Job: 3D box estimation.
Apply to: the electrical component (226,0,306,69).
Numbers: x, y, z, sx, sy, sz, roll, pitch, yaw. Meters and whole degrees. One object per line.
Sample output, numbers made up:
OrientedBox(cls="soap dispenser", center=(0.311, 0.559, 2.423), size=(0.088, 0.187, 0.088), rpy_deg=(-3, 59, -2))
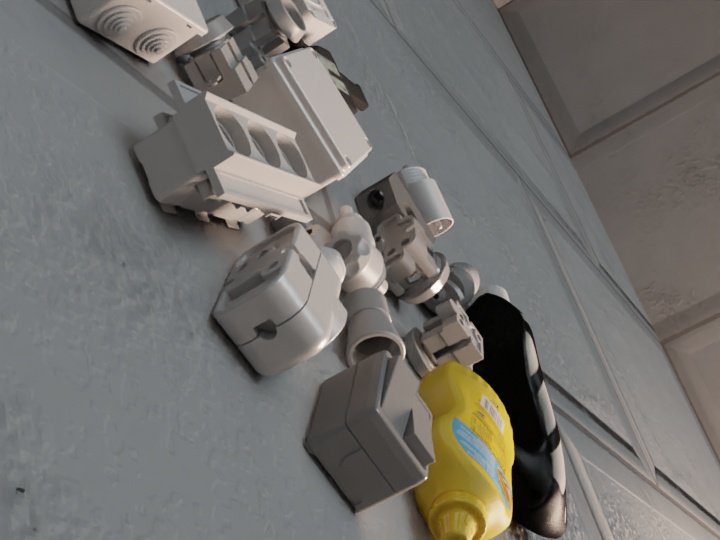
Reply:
OrientedBox(cls="electrical component", center=(-0.081, -0.210, 0.938), size=(0.048, 0.055, 0.066), rpy_deg=(33, 32, -56))

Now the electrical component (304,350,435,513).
OrientedBox(cls="electrical component", center=(0.012, 0.098, 0.699), size=(0.061, 0.061, 0.096), rpy_deg=(55, 18, -16))

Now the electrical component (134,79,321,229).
OrientedBox(cls="electrical component", center=(-0.084, -0.066, 0.688), size=(0.078, 0.063, 0.121), rpy_deg=(65, 18, 14))

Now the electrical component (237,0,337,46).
OrientedBox(cls="electrical component", center=(-0.081, -0.266, 1.024), size=(0.113, 0.057, 0.078), rpy_deg=(62, 17, 5))

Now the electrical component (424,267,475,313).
OrientedBox(cls="electrical component", center=(0.083, 0.021, 1.051), size=(0.043, 0.043, 0.081), rpy_deg=(62, 18, 4))

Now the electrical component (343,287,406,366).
OrientedBox(cls="electrical component", center=(0.007, 0.044, 0.810), size=(0.044, 0.044, 0.065), rpy_deg=(49, 16, -33))

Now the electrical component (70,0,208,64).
OrientedBox(cls="electrical component", center=(-0.156, -0.194, 0.712), size=(0.100, 0.048, 0.099), rpy_deg=(20, 43, -64))

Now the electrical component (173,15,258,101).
OrientedBox(cls="electrical component", center=(-0.108, -0.154, 0.794), size=(0.055, 0.048, 0.066), rpy_deg=(63, 16, -19))

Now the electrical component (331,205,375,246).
OrientedBox(cls="electrical component", center=(-0.008, -0.031, 0.896), size=(0.035, 0.035, 0.061), rpy_deg=(47, 20, -37))

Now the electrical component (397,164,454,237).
OrientedBox(cls="electrical component", center=(0.065, -0.078, 1.158), size=(0.043, 0.043, 0.081), rpy_deg=(24, 39, -62))

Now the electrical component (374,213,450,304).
OrientedBox(cls="electrical component", center=(0.043, -0.007, 0.962), size=(0.057, 0.058, 0.078), rpy_deg=(48, 20, -27))

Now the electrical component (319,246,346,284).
OrientedBox(cls="electrical component", center=(-0.033, 0.005, 0.768), size=(0.035, 0.035, 0.061), rpy_deg=(59, 20, -5))

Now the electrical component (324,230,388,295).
OrientedBox(cls="electrical component", center=(0.000, 0.000, 0.852), size=(0.062, 0.043, 0.043), rpy_deg=(44, 23, -45))

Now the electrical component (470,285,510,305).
OrientedBox(cls="electrical component", center=(0.149, 0.060, 1.174), size=(0.043, 0.043, 0.081), rpy_deg=(46, 23, -39))

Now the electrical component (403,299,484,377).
OrientedBox(cls="electrical component", center=(0.071, 0.064, 0.929), size=(0.066, 0.055, 0.048), rpy_deg=(55, 18, -19))

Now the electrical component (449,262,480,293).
OrientedBox(cls="electrical component", center=(0.098, 0.012, 1.118), size=(0.046, 0.040, 0.040), rpy_deg=(-1, 63, -64))

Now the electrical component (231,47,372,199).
OrientedBox(cls="electrical component", center=(-0.048, -0.122, 0.890), size=(0.108, 0.056, 0.108), rpy_deg=(58, 18, -8))

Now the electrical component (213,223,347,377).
OrientedBox(cls="electrical component", center=(-0.047, 0.020, 0.670), size=(0.059, 0.054, 0.095), rpy_deg=(55, 18, -18))
